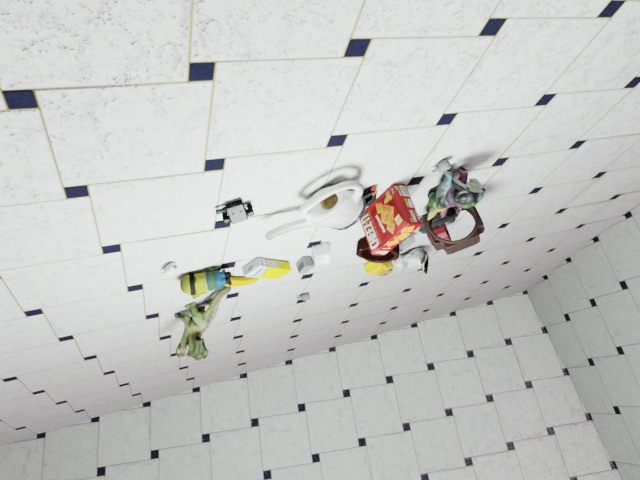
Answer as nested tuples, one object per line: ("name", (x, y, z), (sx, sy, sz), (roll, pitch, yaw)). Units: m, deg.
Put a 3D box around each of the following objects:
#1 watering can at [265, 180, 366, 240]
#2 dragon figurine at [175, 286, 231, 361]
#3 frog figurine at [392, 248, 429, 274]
("watering can", (0.005, -0.082, 1.639), (0.344, 0.106, 0.223), (-32, 154, 25))
("dragon figurine", (-0.479, 0.368, 2.101), (0.121, 0.247, 0.404), (15, 142, -43))
("frog figurine", (0.421, 0.091, 2.399), (0.160, 0.123, 0.137), (11, 178, 25))
